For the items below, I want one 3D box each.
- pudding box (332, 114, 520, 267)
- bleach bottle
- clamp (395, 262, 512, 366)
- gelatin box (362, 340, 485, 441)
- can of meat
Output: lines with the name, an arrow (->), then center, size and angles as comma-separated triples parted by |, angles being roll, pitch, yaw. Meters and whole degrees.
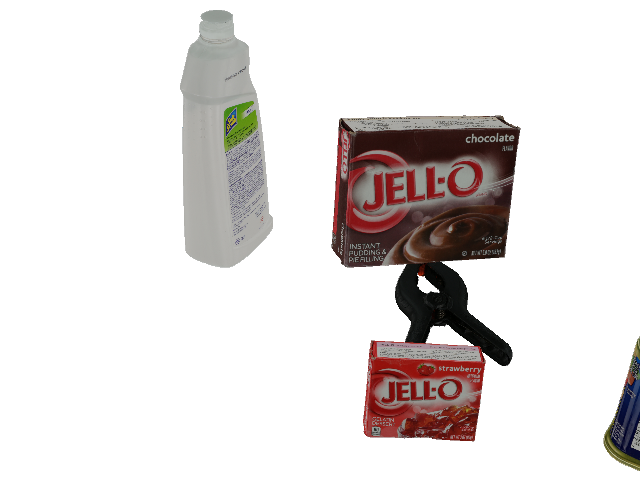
pudding box -> 0.066, -0.033, 0.683 | 0.113, 0.090, 0.039 | -4, 25, -15
bleach bottle -> -0.091, -0.101, 1.022 | 0.068, 0.251, 0.102 | 17, 38, 20
clamp -> 0.136, 0.078, 1.146 | 0.120, 0.171, 0.039 | 3, -43, -7
gelatin box -> 0.080, 0.118, 0.836 | 0.089, 0.073, 0.030 | 3, 24, -1
can of meat -> 0.230, 0.090, 0.691 | 0.057, 0.084, 0.101 | 22, 37, 24
